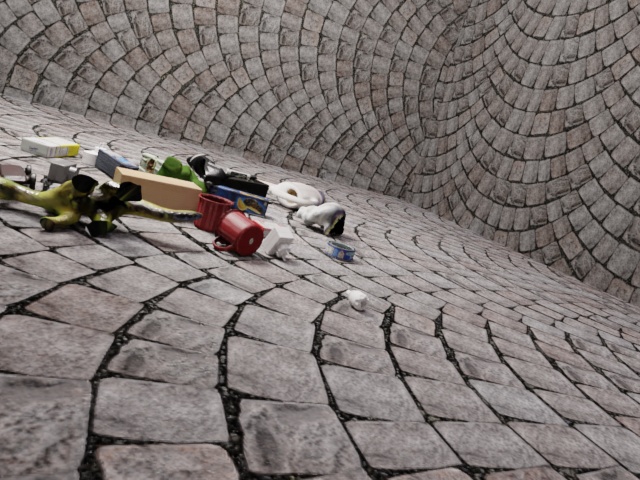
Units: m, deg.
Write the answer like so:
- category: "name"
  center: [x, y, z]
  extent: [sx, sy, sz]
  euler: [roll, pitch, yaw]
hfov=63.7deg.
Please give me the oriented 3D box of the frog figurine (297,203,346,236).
- category: "frog figurine"
  center: [0.005, -0.089, 1.775]
  extent: [0.161, 0.120, 0.139]
  euler: [35, 37, 26]

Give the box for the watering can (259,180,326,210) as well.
- category: "watering can"
  center: [-0.125, -0.191, 2.086]
  extent: [0.351, 0.103, 0.224]
  euler: [26, 13, 37]

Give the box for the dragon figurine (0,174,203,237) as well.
- category: "dragon figurine"
  center: [-0.484, -0.085, 1.103]
  extent: [0.409, 0.122, 0.244]
  euler: [9, 6, -40]
